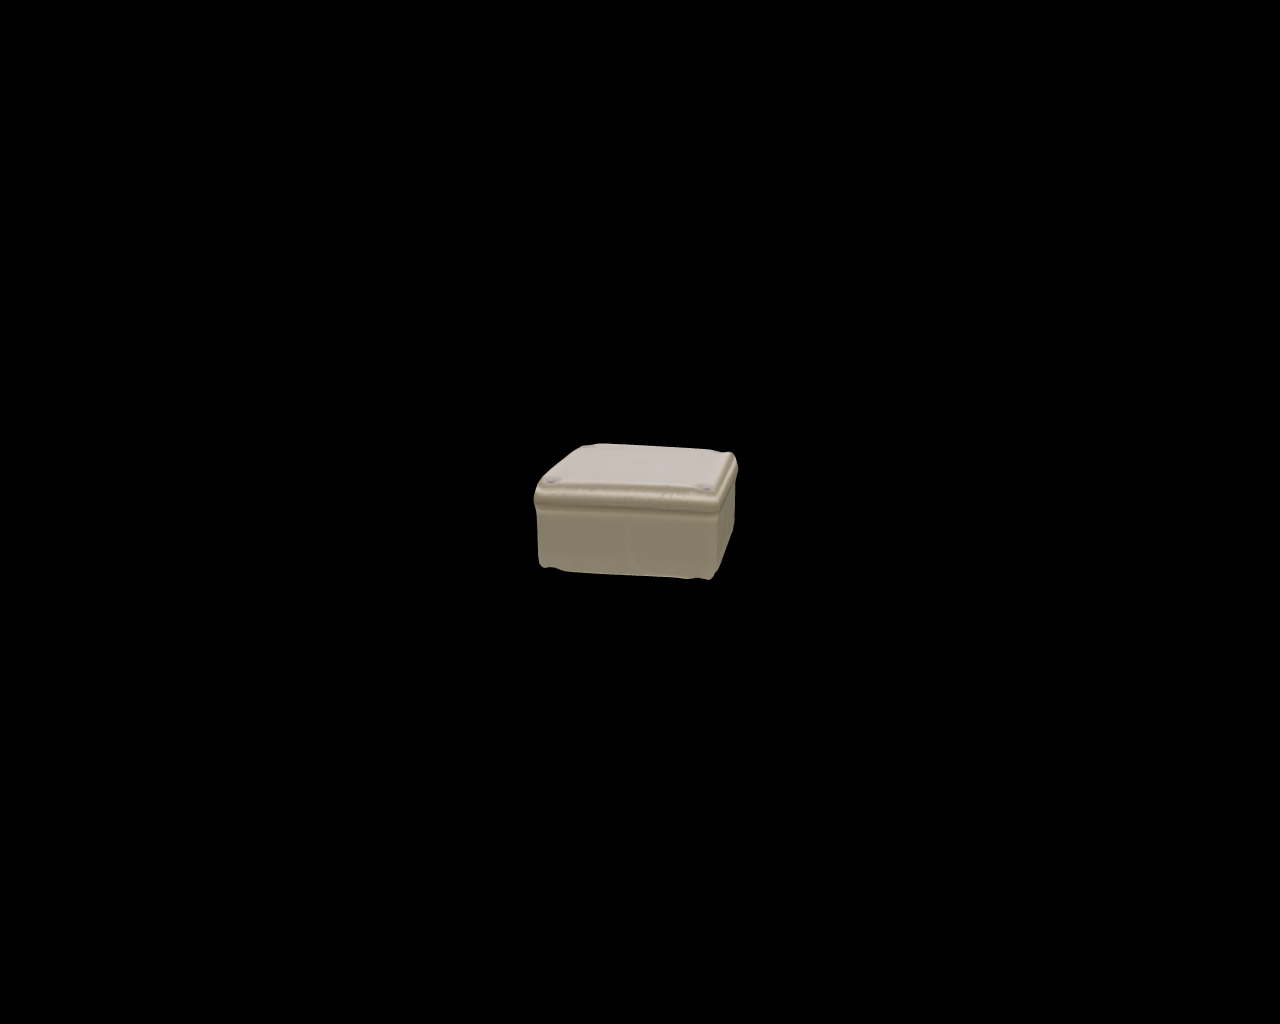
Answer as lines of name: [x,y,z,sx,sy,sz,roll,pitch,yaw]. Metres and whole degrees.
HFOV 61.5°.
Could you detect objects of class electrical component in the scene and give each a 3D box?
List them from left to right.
electrical component: [0.001,-0.003,0.650,0.109,0.056,0.109,3,16,11]
